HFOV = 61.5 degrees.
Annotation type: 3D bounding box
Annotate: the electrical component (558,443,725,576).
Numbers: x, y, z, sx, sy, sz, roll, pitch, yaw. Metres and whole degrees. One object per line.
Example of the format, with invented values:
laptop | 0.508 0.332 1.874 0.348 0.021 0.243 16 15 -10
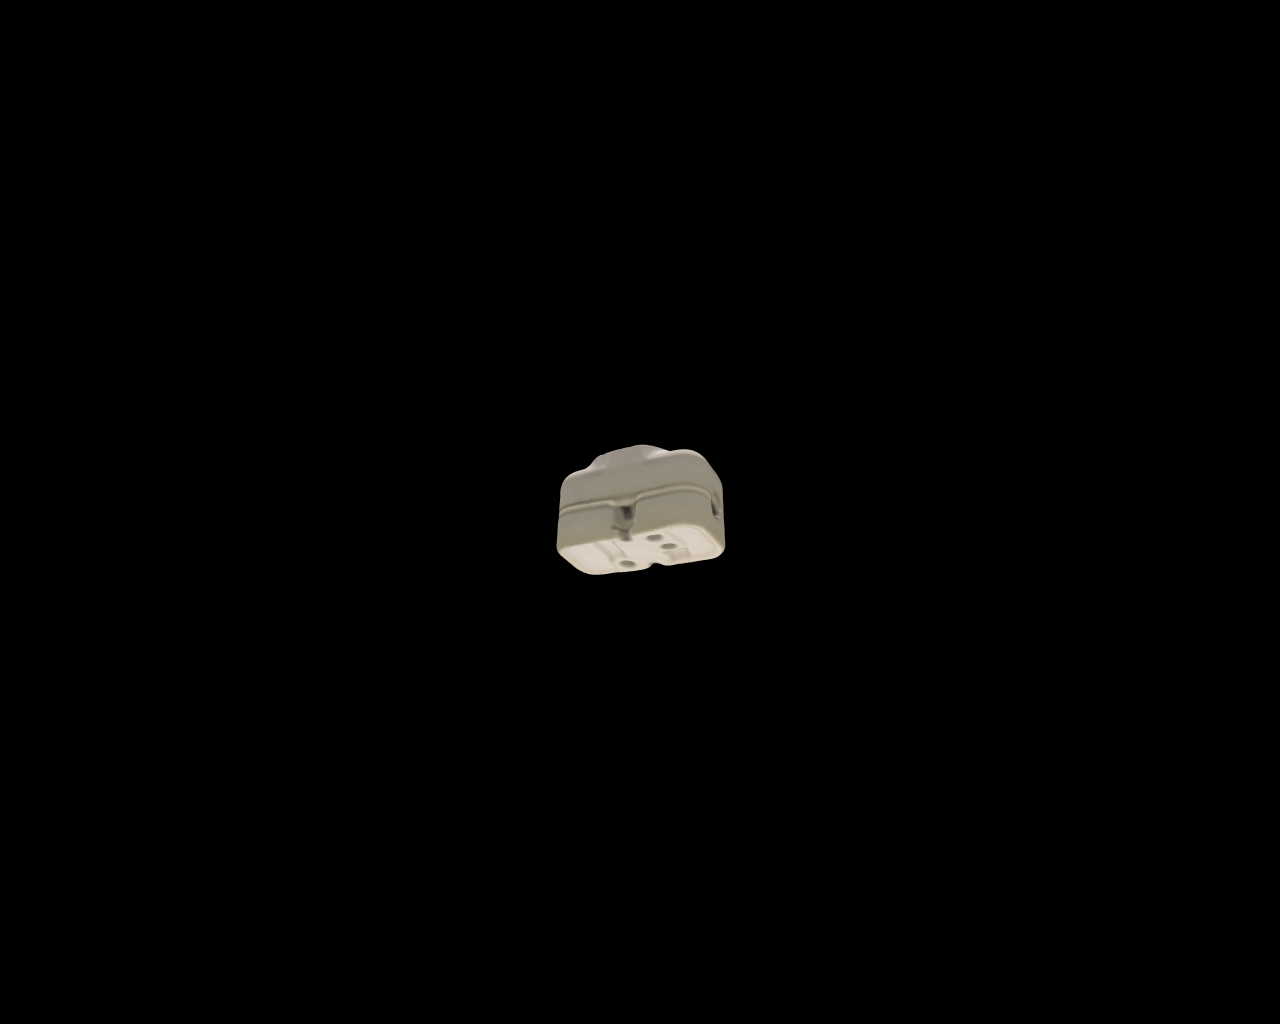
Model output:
electrical component | 0.001 -0.003 0.650 0.095 0.059 0.053 -10 -28 20
